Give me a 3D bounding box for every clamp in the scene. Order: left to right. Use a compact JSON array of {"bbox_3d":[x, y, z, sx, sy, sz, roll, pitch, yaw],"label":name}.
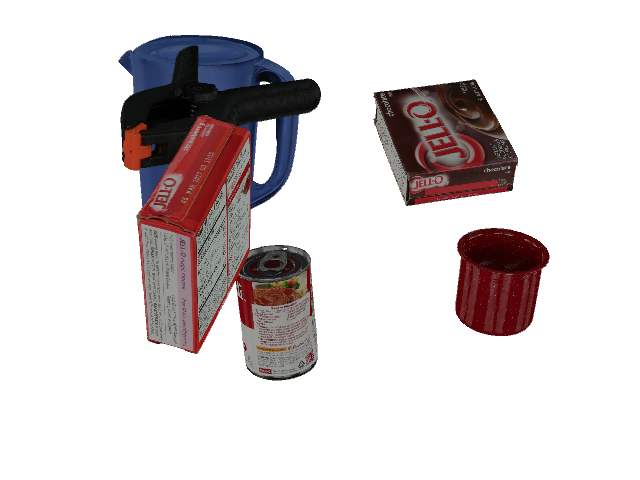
[{"bbox_3d":[-0.092,-0.098,0.758,0.120,0.039,0.171,19,31,30],"label":"clamp"}]

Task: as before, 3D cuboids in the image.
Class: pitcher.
[{"bbox_3d":[-0.116,-0.082,1.095,0.144,0.243,0.149,-11,26,-29],"label":"pitcher"}]

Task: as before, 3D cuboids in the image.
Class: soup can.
[{"bbox_3d":[-0.038,0.064,0.946,0.068,0.102,0.068,-4,25,2],"label":"soup can"}]

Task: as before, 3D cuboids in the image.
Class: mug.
[{"bbox_3d":[0.180,0.039,1.108,0.093,0.081,0.117,-5,30,-13],"label":"mug"}]

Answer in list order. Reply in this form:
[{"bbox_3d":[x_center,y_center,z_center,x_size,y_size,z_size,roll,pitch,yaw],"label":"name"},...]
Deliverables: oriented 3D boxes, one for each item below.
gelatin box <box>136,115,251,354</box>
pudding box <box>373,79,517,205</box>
[{"bbox_3d":[-0.059,-0.002,0.507,0.030,0.089,0.073,15,47,10],"label":"gelatin box"},{"bbox_3d":[0.098,-0.081,0.866,0.090,0.039,0.113,-8,42,-9],"label":"pudding box"}]
